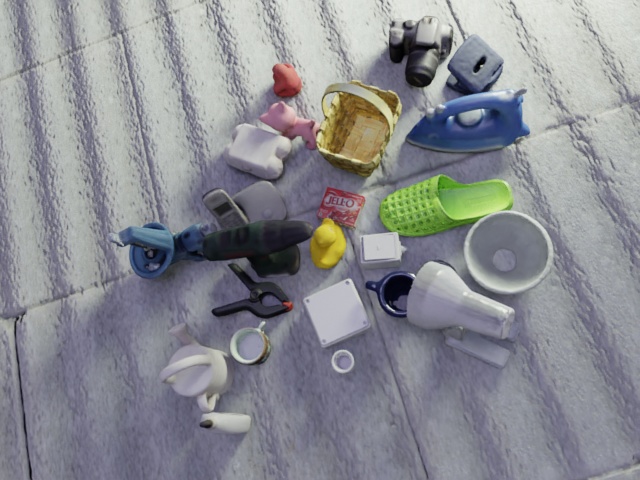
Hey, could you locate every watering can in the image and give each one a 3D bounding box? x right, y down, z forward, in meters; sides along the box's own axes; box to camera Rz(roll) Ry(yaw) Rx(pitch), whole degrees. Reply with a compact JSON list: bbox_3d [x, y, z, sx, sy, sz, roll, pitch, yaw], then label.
[{"bbox_3d":[-0.250,0.250,1.119,0.101,0.194,0.172,-45,70,-4],"label":"watering can"}]

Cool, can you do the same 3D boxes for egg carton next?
[{"bbox_3d":[-0.142,-0.200,1.299,0.150,0.069,0.107,20,78,16],"label":"egg carton"}]

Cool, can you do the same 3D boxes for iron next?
[{"bbox_3d":[0.303,-0.258,1.190,0.258,0.142,0.118,-8,72,9],"label":"iron"}]

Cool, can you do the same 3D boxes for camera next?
[{"bbox_3d":[0.216,-0.422,1.278,0.143,0.101,0.137,11,76,14],"label":"camera"}]

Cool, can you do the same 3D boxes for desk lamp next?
[{"bbox_3d":[0.266,0.136,1.041,0.202,0.214,0.118,23,79,17],"label":"desk lamp"}]

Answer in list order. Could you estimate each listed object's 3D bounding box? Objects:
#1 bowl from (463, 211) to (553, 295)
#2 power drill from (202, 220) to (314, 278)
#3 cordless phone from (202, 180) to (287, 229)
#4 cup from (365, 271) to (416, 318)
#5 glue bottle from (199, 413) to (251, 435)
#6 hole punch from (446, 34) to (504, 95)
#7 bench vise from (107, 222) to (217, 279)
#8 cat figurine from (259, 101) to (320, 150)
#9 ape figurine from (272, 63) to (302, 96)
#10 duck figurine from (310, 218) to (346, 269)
[{"bbox_3d":[0.365,0.032,1.126,0.167,0.075,0.167,-3,73,10],"label":"bowl"},{"bbox_3d":[-0.107,0.015,1.153,0.229,0.209,0.075,-7,72,9],"label":"power drill"},{"bbox_3d":[-0.159,-0.075,1.203,0.147,0.185,0.094,-34,70,0],"label":"cordless phone"},{"bbox_3d":[0.150,0.111,1.134,0.117,0.095,0.092,14,77,15],"label":"cup"},{"bbox_3d":[-0.192,0.349,1.089,0.078,0.173,0.037,4,74,13],"label":"glue bottle"},{"bbox_3d":[0.340,-0.376,1.245,0.101,0.091,0.109,36,83,19],"label":"hole punch"},{"bbox_3d":[-0.331,-0.005,1.198,0.207,0.220,0.121,-38,70,-1],"label":"bench vise"},{"bbox_3d":[-0.063,-0.265,1.277,0.127,0.118,0.067,15,77,15],"label":"cat figurine"},{"bbox_3d":[-0.084,-0.378,1.329,0.076,0.092,0.078,36,83,19],"label":"ape figurine"},{"bbox_3d":[0.011,0.004,1.199,0.077,0.086,0.104,11,76,14],"label":"duck figurine"}]
